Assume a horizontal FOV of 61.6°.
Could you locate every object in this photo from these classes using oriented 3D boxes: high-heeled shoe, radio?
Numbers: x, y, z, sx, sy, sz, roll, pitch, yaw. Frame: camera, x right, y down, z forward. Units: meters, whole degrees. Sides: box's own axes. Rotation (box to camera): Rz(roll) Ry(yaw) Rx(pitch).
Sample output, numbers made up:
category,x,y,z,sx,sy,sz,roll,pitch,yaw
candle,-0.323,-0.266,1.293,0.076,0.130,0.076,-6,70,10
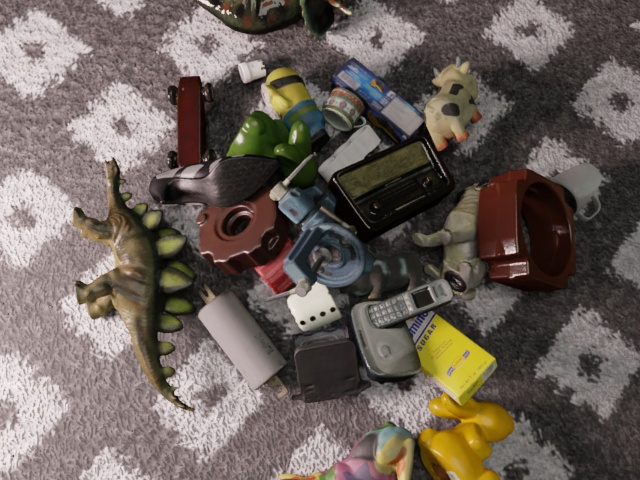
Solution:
category,x,y,z,sx,sy,sz,roll,pitch,yaw
high-heeled shoe,-0.195,-0.115,0.987,0.249,0.145,0.086,-16,113,-3
radio,0.133,-0.096,1.007,0.229,0.073,0.131,-27,79,-23

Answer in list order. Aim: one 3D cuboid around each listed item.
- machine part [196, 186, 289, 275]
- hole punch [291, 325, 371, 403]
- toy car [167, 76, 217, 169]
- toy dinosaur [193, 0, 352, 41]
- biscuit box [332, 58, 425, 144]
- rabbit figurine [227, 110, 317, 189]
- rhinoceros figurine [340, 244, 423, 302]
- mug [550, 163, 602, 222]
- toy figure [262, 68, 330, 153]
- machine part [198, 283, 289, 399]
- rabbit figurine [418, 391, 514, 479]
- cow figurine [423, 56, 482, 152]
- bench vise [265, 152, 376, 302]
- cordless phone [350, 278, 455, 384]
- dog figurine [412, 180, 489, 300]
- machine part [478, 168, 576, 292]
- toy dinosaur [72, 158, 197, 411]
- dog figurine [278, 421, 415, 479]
category,x,y,z,sx,sy,sz,roll,pitch,yaw
machine part,-0.140,-0.025,0.968,0.179,0.056,0.179,-12,57,19
hole punch,0.009,0.216,0.952,0.142,0.092,0.115,-9,106,-8
toy car,-0.251,-0.223,1.055,0.089,0.053,0.202,-5,80,6
toy dinosaur,-0.121,-0.488,1.102,0.405,0.131,0.192,-13,76,0
biscuit box,0.116,-0.275,1.082,0.203,0.062,0.059,42,78,8
rabbit figurine,-0.070,-0.170,1.015,0.170,0.159,0.121,33,66,-10
rhinoceros figurine,0.096,0.059,0.992,0.190,0.073,0.112,-1,77,-3
mug,0.507,-0.096,1.050,0.107,0.080,0.109,-38,77,-20
toy figure,-0.044,-0.258,1.062,0.089,0.082,0.180,-33,75,-21
machine part,-0.136,0.175,0.948,0.079,0.079,0.243,-38,80,-11
rabbit figurine,0.254,0.337,0.926,0.173,0.121,0.162,-30,70,-24
cow figurine,0.260,-0.275,1.058,0.127,0.086,0.195,57,45,-18
bench vise,-0.009,0.003,0.875,0.129,0.241,0.223,-30,105,30
cordless phone,0.153,0.151,0.906,0.184,0.088,0.147,-26,50,10
dog figurine,0.292,-0.003,1.014,0.190,0.121,0.172,-34,114,-27
machine part,0.374,-0.013,0.973,0.201,0.087,0.201,16,70,-37
toy dinosaur,-0.323,0.076,0.953,0.199,0.105,0.471,-10,81,-9
dog figurine,0.039,0.390,0.891,0.219,0.108,0.191,8,76,2
